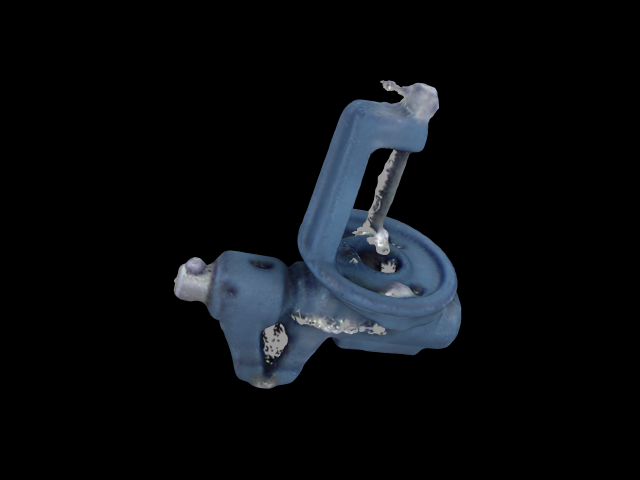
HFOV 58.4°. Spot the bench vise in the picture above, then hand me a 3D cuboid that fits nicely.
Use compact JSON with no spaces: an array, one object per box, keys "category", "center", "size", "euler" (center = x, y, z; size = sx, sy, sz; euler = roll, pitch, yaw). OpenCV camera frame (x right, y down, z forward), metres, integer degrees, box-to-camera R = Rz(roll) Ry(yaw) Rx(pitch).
[{"category":"bench vise","center":[0.009,0.008,0.391],"size":[0.208,0.220,0.121],"euler":[-16,38,-21]}]
